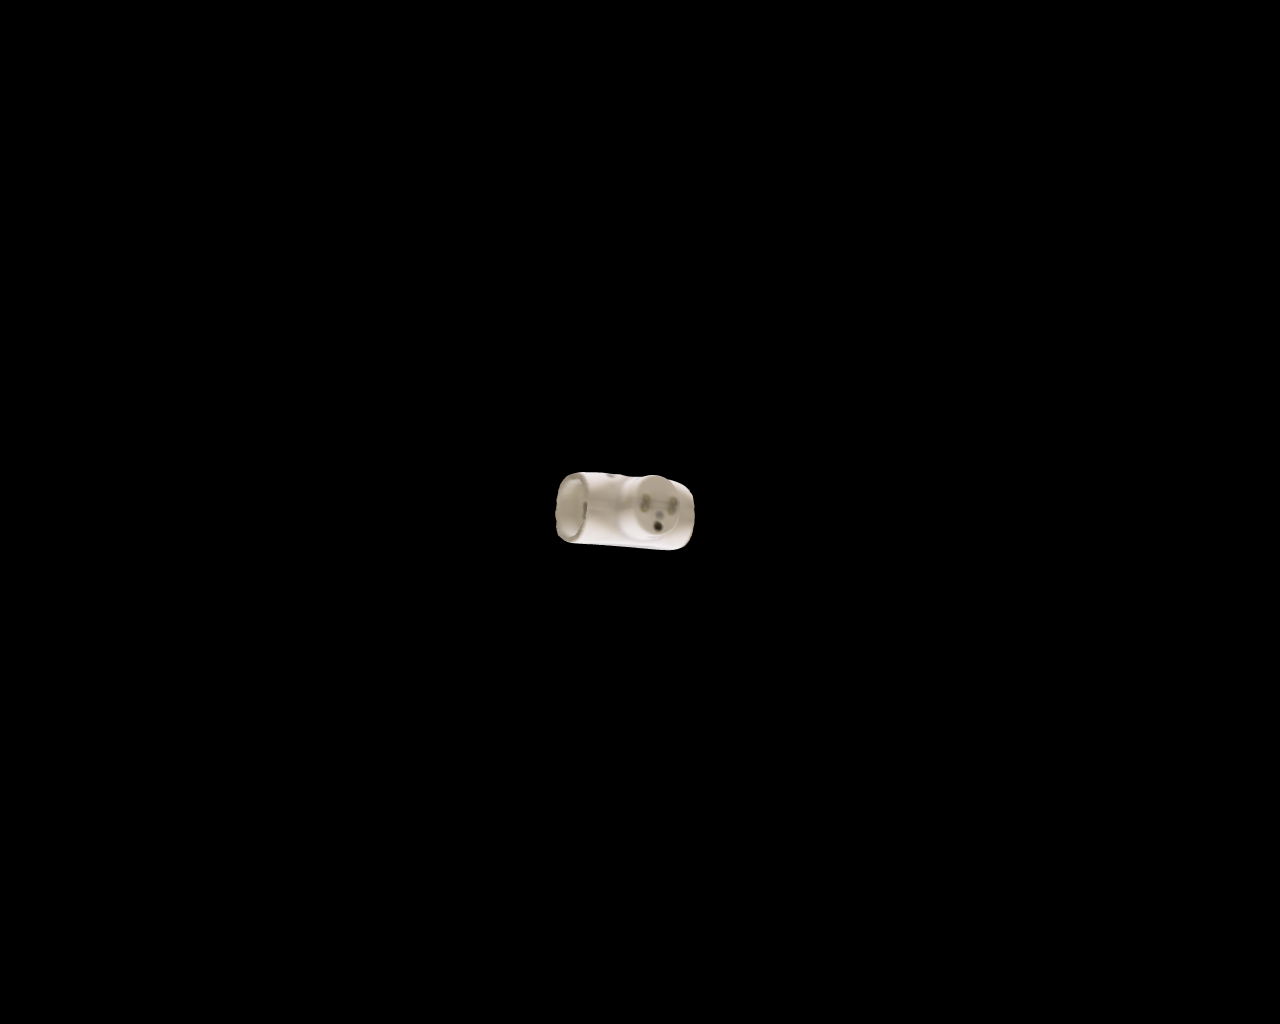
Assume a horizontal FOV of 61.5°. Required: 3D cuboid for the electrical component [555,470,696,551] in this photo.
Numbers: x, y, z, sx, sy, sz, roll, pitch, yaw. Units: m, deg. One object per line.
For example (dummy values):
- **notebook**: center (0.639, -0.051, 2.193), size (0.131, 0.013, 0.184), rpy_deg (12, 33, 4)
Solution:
- **electrical component**: center (0.001, -0.003, 0.650), size (0.077, 0.044, 0.079), rpy_deg (5, -10, -32)
